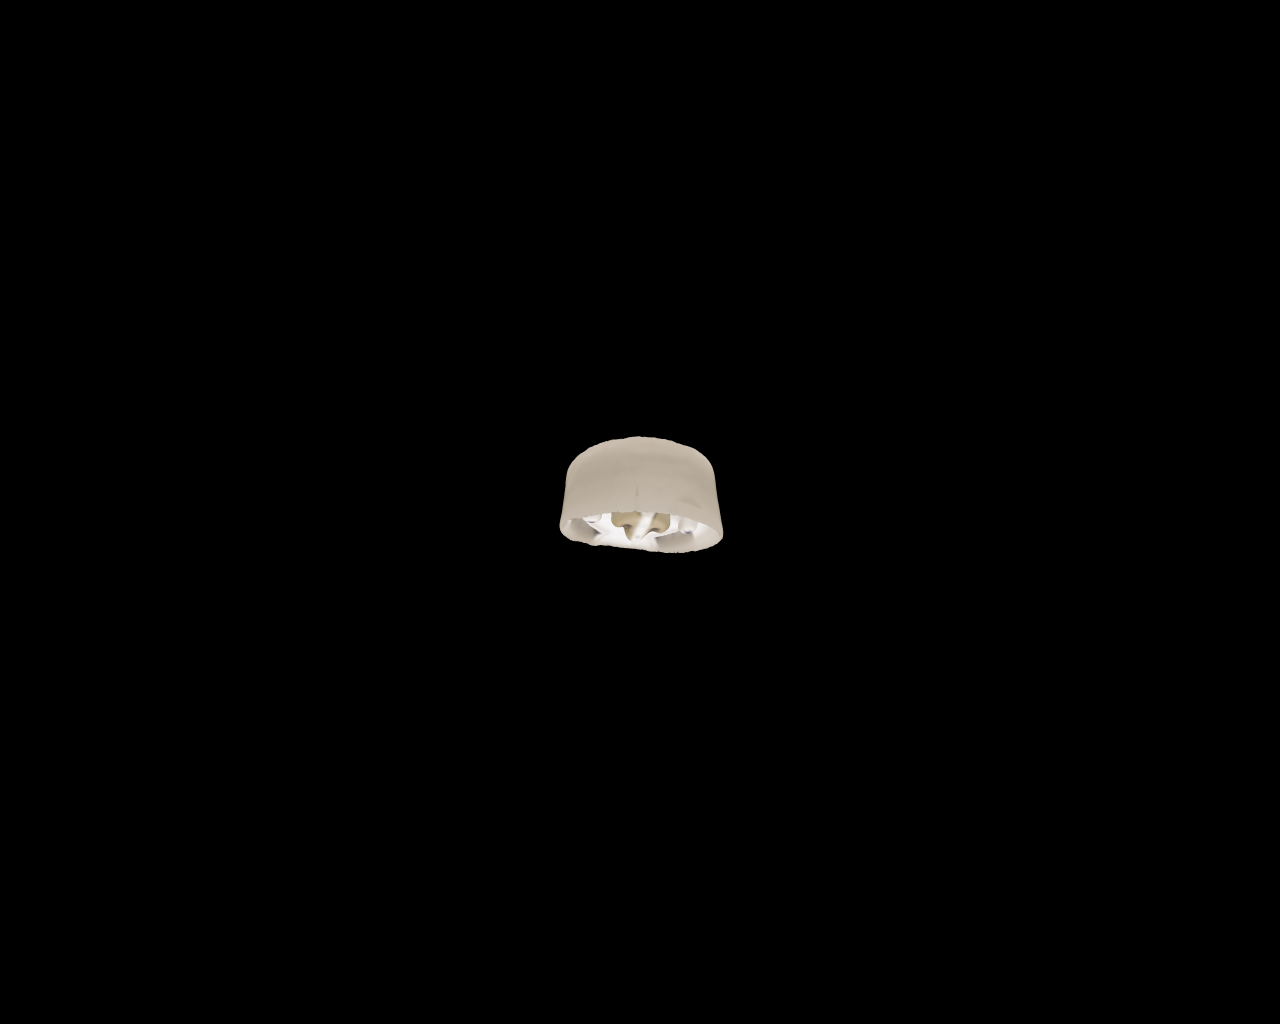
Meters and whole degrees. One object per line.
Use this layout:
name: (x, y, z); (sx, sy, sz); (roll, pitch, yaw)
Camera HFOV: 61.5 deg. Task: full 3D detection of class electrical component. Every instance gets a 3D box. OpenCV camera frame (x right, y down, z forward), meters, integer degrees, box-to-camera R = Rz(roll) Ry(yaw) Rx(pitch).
electrical component: (0.001, -0.003, 0.650); (0.099, 0.064, 0.099); (0, -28, 0)
